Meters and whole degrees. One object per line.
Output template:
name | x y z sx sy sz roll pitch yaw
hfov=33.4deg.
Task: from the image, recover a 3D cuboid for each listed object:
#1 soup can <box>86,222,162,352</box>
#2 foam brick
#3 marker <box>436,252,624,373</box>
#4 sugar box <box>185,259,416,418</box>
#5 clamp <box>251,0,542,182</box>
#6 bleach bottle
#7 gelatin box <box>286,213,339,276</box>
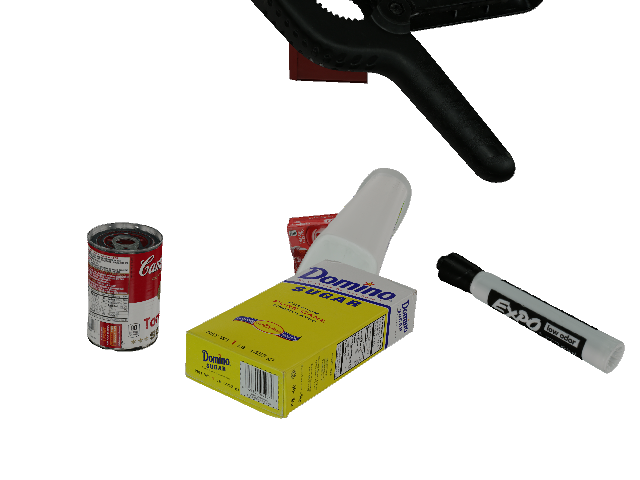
soup can | -0.181 0.043 0.981 0.068 0.102 0.068 5 21 -2
foam brick | 0.008 -0.193 1.124 0.078 0.051 0.053 1 11 -11
marker | 0.114 0.038 0.601 0.121 0.020 0.020 31 19 36
sugar box | -0.011 0.069 0.816 0.093 0.048 0.175 19 30 31
clamp | 0.045 -0.128 0.676 0.209 0.164 0.036 15 -31 -12
bleach bottle | 0.041 -0.004 1.037 0.068 0.103 0.250 27 26 4
gelatin box | 0.004 0.014 1.239 0.073 0.089 0.030 -4 28 8
